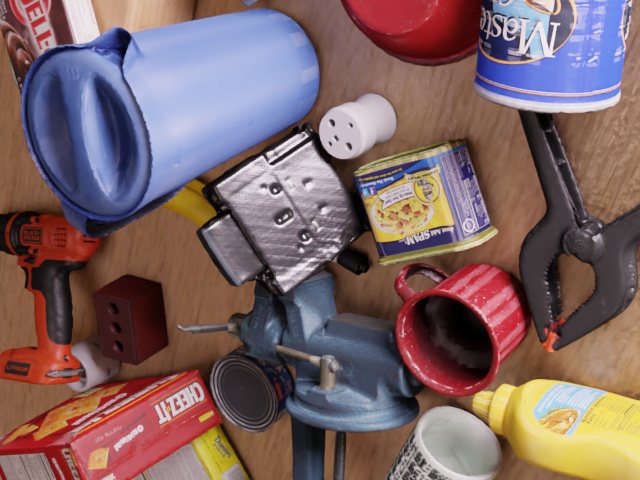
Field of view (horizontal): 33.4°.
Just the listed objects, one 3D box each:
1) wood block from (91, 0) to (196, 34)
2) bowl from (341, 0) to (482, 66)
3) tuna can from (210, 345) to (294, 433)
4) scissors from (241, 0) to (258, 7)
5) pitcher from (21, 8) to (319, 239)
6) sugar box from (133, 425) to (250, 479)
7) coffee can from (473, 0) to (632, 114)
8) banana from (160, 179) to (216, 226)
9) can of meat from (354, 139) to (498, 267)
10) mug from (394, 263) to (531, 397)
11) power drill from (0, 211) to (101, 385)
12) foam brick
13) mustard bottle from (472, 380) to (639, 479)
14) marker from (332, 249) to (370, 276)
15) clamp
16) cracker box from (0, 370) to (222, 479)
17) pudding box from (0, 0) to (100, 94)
[{"bbox_3d":[-0.180,-0.199,0.977,0.091,0.090,0.206,34,126,22],"label":"wood block"},{"bbox_3d":[0.066,-0.207,0.814,0.162,0.055,0.162,15,117,32],"label":"bowl"},{"bbox_3d":[-0.068,0.149,1.080,0.086,0.033,0.086,15,118,31],"label":"tuna can"},{"bbox_3d":[-0.098,-0.279,0.919,0.016,0.096,0.202,-28,60,15],"label":"scissors"},{"bbox_3d":[-0.111,-0.105,0.865,0.149,0.242,0.145,-14,101,39],"label":"pitcher"},{"bbox_3d":[-0.159,0.266,1.191,0.177,0.048,0.093,-26,92,44],"label":"sugar box"},{"bbox_3d":[0.162,-0.168,0.728,0.103,0.102,0.140,17,118,30],"label":"coffee can"},{"bbox_3d":[-0.118,-0.025,1.043,0.198,0.037,0.069,24,139,28],"label":"banana"},{"bbox_3d":[0.083,-0.031,0.876,0.102,0.057,0.084,-13,99,39],"label":"can of meat"},{"bbox_3d":[0.112,0.062,0.877,0.117,0.081,0.093,40,128,16],"label":"mug"},{"bbox_3d":[-0.320,0.061,1.180,0.185,0.057,0.188,3,91,38],"label":"power drill"},{"bbox_3d":[-0.201,0.085,1.139,0.053,0.051,0.078,9,114,33],"label":"foam brick"},{"bbox_3d":[0.208,0.151,0.834,0.192,0.096,0.058,12,117,32],"label":"mustard bottle"},{"bbox_3d":[-0.006,0.001,0.980,0.121,0.020,0.020,27,123,26],"label":"marker"},{"bbox_3d":[0.197,-0.011,0.813,0.165,0.036,0.210,33,126,22],"label":"clamp"},{"bbox_3d":[-0.232,0.205,1.120,0.214,0.163,0.072,-17,99,50],"label":"cracker box"},{"bbox_3d":[-0.236,-0.178,0.942,0.090,0.039,0.113,-7,103,39],"label":"pudding box"}]
